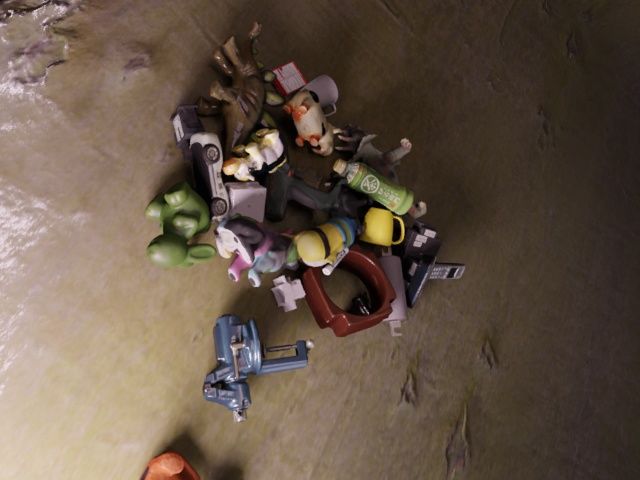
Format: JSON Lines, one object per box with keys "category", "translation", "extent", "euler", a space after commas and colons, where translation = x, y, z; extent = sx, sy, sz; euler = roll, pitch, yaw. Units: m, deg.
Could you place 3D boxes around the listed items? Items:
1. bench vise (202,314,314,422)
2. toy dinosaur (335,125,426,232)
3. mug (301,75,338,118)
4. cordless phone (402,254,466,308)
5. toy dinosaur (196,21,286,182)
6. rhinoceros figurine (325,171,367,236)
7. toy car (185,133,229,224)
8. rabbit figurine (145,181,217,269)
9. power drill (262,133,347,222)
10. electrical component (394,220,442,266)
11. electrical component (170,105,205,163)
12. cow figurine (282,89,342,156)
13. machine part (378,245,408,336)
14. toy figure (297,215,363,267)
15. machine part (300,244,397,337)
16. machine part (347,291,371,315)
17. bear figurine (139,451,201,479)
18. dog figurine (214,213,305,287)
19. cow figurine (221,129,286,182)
{"category": "bench vise", "translation": [-0.124, 0.254, 1.114], "extent": [0.241, 0.128, 0.224], "euler": [-5, 56, -17]}
{"category": "toy dinosaur", "translation": [0.174, -0.142, 1.484], "extent": [0.192, 0.131, 0.404], "euler": [-20, 94, -20]}
{"category": "mug", "translation": [-0.011, -0.380, 1.461], "extent": [0.107, 0.081, 0.109], "euler": [-30, 97, -27]}
{"category": "cordless phone", "translation": [0.307, 0.111, 1.465], "extent": [0.184, 0.146, 0.089], "euler": [4, 27, -33]}
{"category": "toy dinosaur", "translation": [-0.188, -0.317, 1.296], "extent": [0.198, 0.105, 0.471], "euler": [22, 73, -32]}
{"category": "rhinoceros figurine", "translation": [0.059, -0.088, 1.411], "extent": [0.112, 0.073, 0.190], "euler": [3, 73, -23]}
{"category": "toy car", "translation": [-0.243, -0.132, 1.172], "extent": [0.056, 0.074, 0.201], "euler": [-23, 112, -49]}
{"category": "rabbit figurine", "translation": [-0.297, -0.005, 1.104], "extent": [0.159, 0.121, 0.170], "euler": [52, 36, -35]}
{"category": "power drill", "translation": [-0.041, -0.144, 1.320], "extent": [0.207, 0.086, 0.232], "euler": [17, 69, -10]}
{"category": "electrical component", "translation": [0.270, 0.016, 1.487], "extent": [0.115, 0.058, 0.134], "euler": [17, 100, -33]}
{"category": "electrical component", "translation": [-0.294, -0.237, 1.210], "extent": [0.048, 0.075, 0.119], "euler": [-12, 77, -36]}
{"category": "cow figurine", "translation": [-0.014, -0.300, 1.394], "extent": [0.127, 0.086, 0.194], "euler": [-60, 141, -34]}
{"category": "machine part", "translation": [0.183, 0.130, 1.411], "extent": [0.079, 0.079, 0.243], "euler": [6, 71, -33]}
{"category": "toy figure", "translation": [0.021, -0.006, 1.249], "extent": [0.180, 0.082, 0.089], "euler": [-37, 103, -35]}
{"category": "machine part", "translation": [0.066, 0.120, 1.297], "extent": [0.201, 0.087, 0.201], "euler": [-12, 65, -33]}
{"category": "machine part", "translation": [0.089, 0.191, 1.350], "extent": [0.139, 0.039, 0.084], "euler": [-32, 99, -39]}
{"category": "bear figurine", "translation": [-0.232, 0.470, 0.974], "extent": [0.196, 0.132, 0.120], "euler": [33, 61, -14]}
{"category": "dog figurine", "translation": [-0.117, 0.002, 1.223], "extent": [0.219, 0.109, 0.191], "euler": [-35, 115, -42]}
{"category": "cow figurine", "translation": [-0.151, -0.179, 1.234], "extent": [0.167, 0.068, 0.098], "euler": [-43, 126, -29]}
